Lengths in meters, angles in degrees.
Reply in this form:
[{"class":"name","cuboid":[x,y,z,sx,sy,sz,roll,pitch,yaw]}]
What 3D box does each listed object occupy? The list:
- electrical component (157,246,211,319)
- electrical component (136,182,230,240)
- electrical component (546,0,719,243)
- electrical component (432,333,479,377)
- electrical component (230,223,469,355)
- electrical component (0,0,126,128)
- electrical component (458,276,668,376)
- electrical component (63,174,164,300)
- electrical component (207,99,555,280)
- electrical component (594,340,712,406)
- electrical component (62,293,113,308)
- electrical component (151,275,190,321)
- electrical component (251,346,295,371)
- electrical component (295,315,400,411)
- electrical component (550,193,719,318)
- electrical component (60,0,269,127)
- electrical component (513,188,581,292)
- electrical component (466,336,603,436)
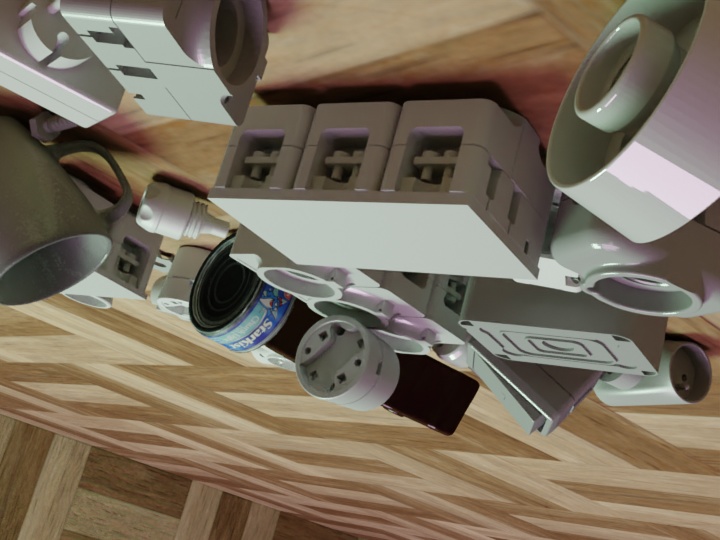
[{"class":"electrical component","cuboid":[-0.131,0.012,0.872,0.055,0.047,0.055,14,163,5]},{"class":"electrical component","cuboid":[-0.120,-0.037,0.736,0.061,0.035,0.035,18,163,-16]},{"class":"electrical component","cuboid":[0.113,-0.057,0.375,0.064,0.099,0.099,27,160,-13]},{"class":"electrical component","cuboid":[0.087,0.056,0.824,0.055,0.045,0.045,28,159,-34]},{"class":"electrical component","cuboid":[0.000,0.000,0.699,0.089,0.061,0.150,1,157,39]},{"class":"electrical component","cuboid":[-0.142,-0.112,0.502,0.083,0.047,0.076,27,159,-32]},{"class":"electrical component","cuboid":[0.127,0.022,0.663,0.113,0.057,0.078,4,159,32]},{"class":"electrical component","cuboid":[-0.256,-0.029,0.832,0.186,0.060,0.105,3,158,36]},{"class":"electrical component","cuboid":[0.013,-0.044,0.552,0.150,0.061,0.089,4,160,33]},{"class":"electrical component","cuboid":[0.196,0.069,0.770,0.079,0.044,0.077,25,160,-27]},{"class":"electrical component","cuboid":[-0.220,-0.001,0.895,0.045,0.055,0.045,14,163,5]},{"class":"electrical component","cuboid":[-0.157,0.023,0.945,0.046,0.040,0.040,6,161,44]},{"class":"electrical component","cuboid":[-0.071,0.059,0.969,0.077,0.044,0.079,-1,156,43]},{"class":"electrical component","cuboid":[-0.006,0.062,0.698,0.055,0.055,0.047,4,163,33]},{"class":"electrical component","cuboid":[0.146,-0.014,0.534,0.095,0.059,0.054,22,162,-21]},{"class":"electrical component","cuboid":[-0.076,-0.105,0.462,0.056,0.050,0.089,10,162,19]},{"class":"electrical component","cuboid":[0.105,-0.017,0.591,0.081,0.042,0.063,11,163,15]},{"class":"electrical component","cuboid":[0.114,0.065,0.761,0.096,0.061,0.061,43,169,17]}]
